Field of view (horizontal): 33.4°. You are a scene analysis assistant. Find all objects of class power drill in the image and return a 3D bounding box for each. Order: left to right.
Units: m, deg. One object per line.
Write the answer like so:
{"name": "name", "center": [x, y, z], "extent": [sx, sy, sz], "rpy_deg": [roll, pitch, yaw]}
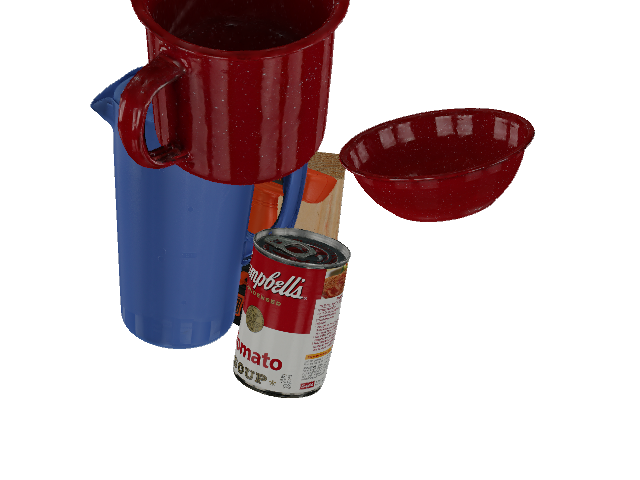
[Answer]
{"name": "power drill", "center": [-0.046, 0.011, 1.139], "extent": [0.185, 0.188, 0.057], "rpy_deg": [23, 10, 34]}

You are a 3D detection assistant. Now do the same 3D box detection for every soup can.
{"name": "soup can", "center": [-0.022, 0.050, 0.747], "extent": [0.068, 0.102, 0.068], "rpy_deg": [10, 19, -4]}

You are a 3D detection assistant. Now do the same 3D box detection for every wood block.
{"name": "wood block", "center": [-0.022, -0.004, 1.366], "extent": [0.090, 0.206, 0.090], "rpy_deg": [6, 25, 0]}

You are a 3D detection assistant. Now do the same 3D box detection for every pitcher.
{"name": "pitcher", "center": [-0.112, -0.026, 0.956], "extent": [0.144, 0.243, 0.149], "rpy_deg": [-23, 43, -40]}

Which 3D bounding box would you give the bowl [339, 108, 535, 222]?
{"name": "bowl", "center": [0.099, -0.059, 0.890], "extent": [0.162, 0.055, 0.162], "rpy_deg": [-10, 24, 4]}

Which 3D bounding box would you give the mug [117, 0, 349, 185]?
{"name": "mug", "center": [-0.043, -0.072, 0.474], "extent": [0.093, 0.081, 0.117], "rpy_deg": [31, 53, 22]}
